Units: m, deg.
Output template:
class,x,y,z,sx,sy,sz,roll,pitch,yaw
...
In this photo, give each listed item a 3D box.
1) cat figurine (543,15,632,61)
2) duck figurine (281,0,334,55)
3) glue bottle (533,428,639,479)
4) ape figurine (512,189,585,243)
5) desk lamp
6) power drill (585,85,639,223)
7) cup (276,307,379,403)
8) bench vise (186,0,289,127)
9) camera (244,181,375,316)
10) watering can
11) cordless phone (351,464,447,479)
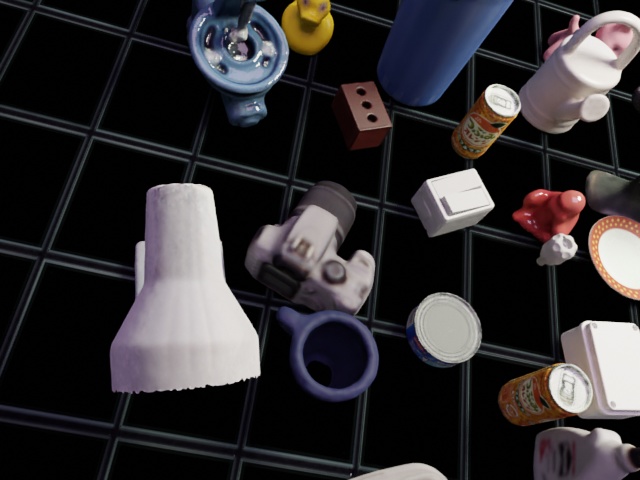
class,x,y,z,sx,sy,sz,roll,pitch,yaw
cat figurine,0.450,-0.323,0.928,0.128,0.117,0.067,22,61,-5
duck figurine,-0.011,-0.331,0.819,0.077,0.086,0.104,15,62,-8
glue bottle,0.282,0.227,0.588,0.037,0.173,0.078,14,62,-9
ape figurine,0.318,-0.038,0.771,0.076,0.092,0.078,1,65,-15
desk lamp,-0.129,0.054,0.531,0.118,0.213,0.203,-3,66,-17
power drill,0.467,-0.106,0.779,0.230,0.208,0.075,17,62,-7
cup,-0.006,0.122,0.601,0.117,0.095,0.092,39,61,4
bench vise,-0.116,-0.270,0.685,0.122,0.219,0.207,-34,78,-26
camera,0.006,0.002,0.658,0.143,0.100,0.137,30,61,0
watering can,0.383,-0.242,0.828,0.101,0.194,0.173,-5,67,-18
cordless phone,0.081,0.253,0.513,0.148,0.185,0.094,-10,68,-20
